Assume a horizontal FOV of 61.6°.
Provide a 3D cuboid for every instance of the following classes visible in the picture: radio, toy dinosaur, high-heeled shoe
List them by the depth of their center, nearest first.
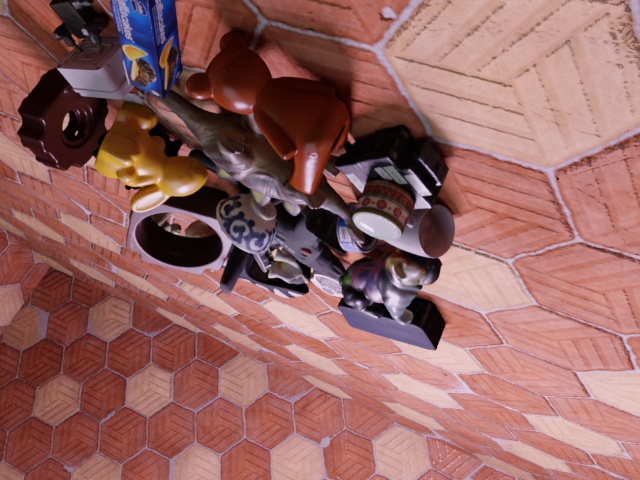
[{"bbox_3d":[-0.117,-0.139,0.837,0.471,0.105,0.198,39,161,-1],"label":"toy dinosaur"},{"bbox_3d":[0.161,0.174,1.241,0.230,0.073,0.131,10,151,32],"label":"radio"},{"bbox_3d":[-0.127,0.074,1.338,0.145,0.086,0.248,9,156,27],"label":"high-heeled shoe"}]

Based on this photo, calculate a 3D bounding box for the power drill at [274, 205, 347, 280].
[{"bbox_3d":[-0.002,-0.003,1.045,0.232,0.086,0.207,36,164,-14],"label":"power drill"}]

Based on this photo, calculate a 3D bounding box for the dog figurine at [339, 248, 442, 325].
[{"bbox_3d":[0.123,0.056,0.985,0.192,0.108,0.219,14,150,16],"label":"dog figurine"}]

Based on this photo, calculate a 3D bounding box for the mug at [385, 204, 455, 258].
[{"bbox_3d":[0.134,-0.019,0.834,0.109,0.080,0.107,15,175,-35],"label":"mug"}]

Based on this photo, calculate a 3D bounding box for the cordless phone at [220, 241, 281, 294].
[{"bbox_3d":[-0.156,0.047,1.171,0.089,0.184,0.146,16,155,15],"label":"cordless phone"}]

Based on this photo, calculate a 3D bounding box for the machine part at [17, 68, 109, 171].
[{"bbox_3d":[-0.454,-0.212,0.965,0.056,0.179,0.179,20,156,12],"label":"machine part"}]

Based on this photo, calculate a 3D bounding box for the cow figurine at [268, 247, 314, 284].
[{"bbox_3d":[-0.054,0.059,1.200,0.098,0.068,0.167,20,-175,4],"label":"cow figurine"}]

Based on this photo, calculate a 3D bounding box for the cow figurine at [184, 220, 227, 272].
[{"bbox_3d":[-0.266,0.022,1.367,0.127,0.085,0.194,-1,148,38],"label":"cow figurine"}]

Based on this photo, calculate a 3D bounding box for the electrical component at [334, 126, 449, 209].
[{"bbox_3d":[0.106,-0.095,0.742,0.134,0.058,0.114,0,147,48],"label":"electrical component"}]

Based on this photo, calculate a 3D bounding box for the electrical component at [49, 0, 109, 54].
[{"bbox_3d":[-0.353,-0.316,0.785,0.102,0.045,0.078,14,156,29],"label":"electrical component"}]

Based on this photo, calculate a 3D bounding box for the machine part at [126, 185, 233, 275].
[{"bbox_3d":[-0.274,-0.028,1.078,0.201,0.087,0.201,16,140,-15],"label":"machine part"}]

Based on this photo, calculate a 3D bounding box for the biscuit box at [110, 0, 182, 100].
[{"bbox_3d":[-0.228,-0.275,0.714,0.059,0.063,0.202,26,158,0],"label":"biscuit box"}]

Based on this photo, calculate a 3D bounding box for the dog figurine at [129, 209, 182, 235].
[{"bbox_3d":[-0.353,-0.079,1.144,0.121,0.172,0.190,18,165,-6],"label":"dog figurine"}]

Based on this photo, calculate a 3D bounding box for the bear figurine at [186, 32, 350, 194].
[{"bbox_3d":[-0.063,-0.166,0.698,0.196,0.120,0.132,27,161,5],"label":"bear figurine"}]

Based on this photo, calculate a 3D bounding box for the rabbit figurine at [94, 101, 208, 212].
[{"bbox_3d":[-0.278,-0.116,0.890,0.173,0.122,0.162,19,133,-21],"label":"rabbit figurine"}]

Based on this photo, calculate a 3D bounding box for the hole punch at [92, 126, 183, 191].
[{"bbox_3d":[-0.347,-0.164,1.003,0.115,0.142,0.092,50,151,-20],"label":"hole punch"}]
